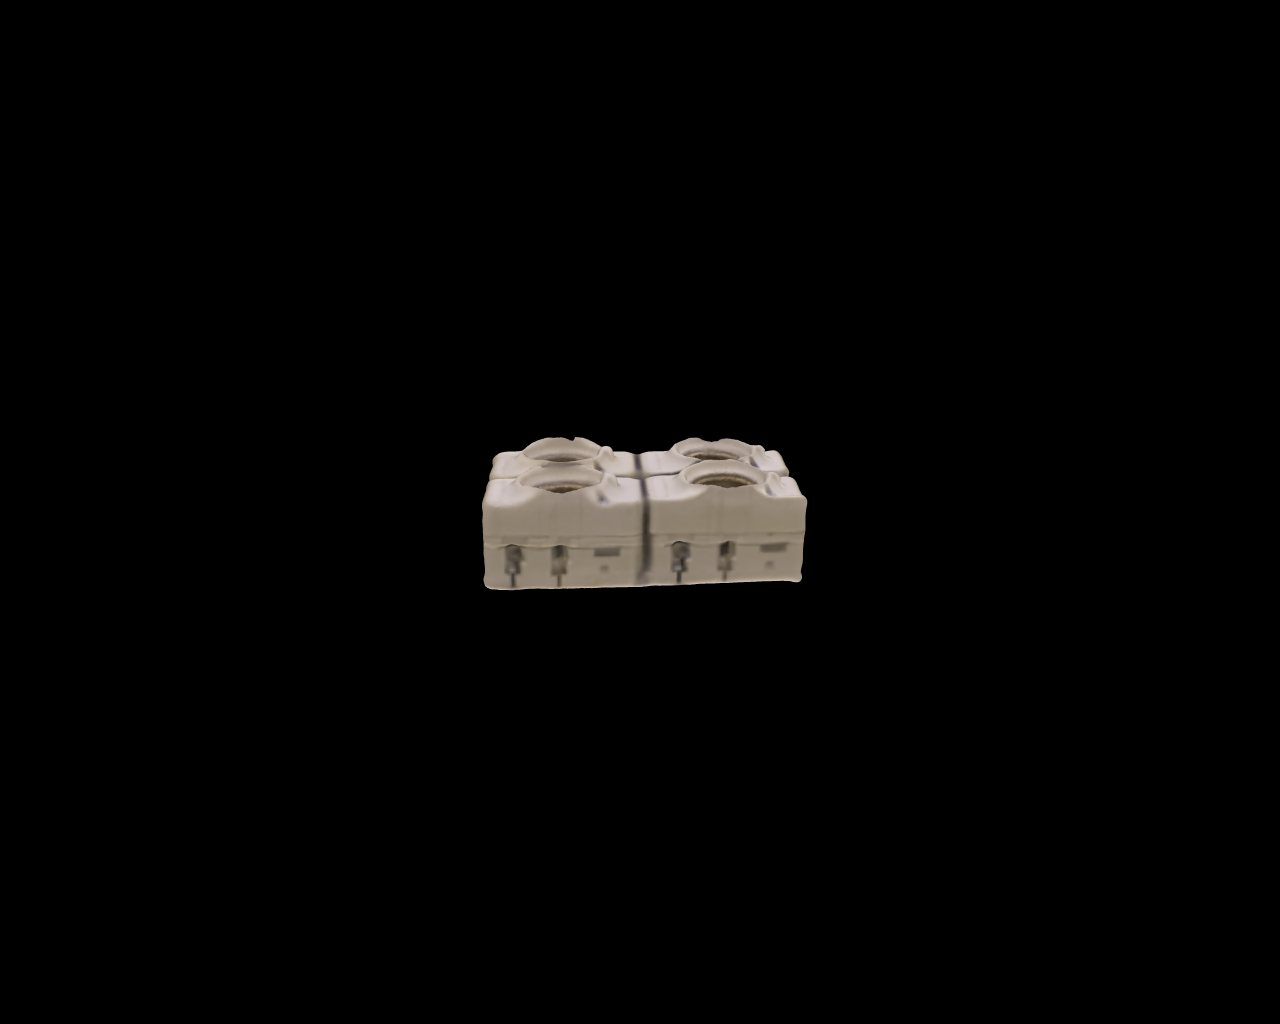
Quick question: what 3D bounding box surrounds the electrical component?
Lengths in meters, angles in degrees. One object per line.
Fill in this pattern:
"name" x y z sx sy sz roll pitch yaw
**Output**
"electrical component" 0.001 -0.003 0.650 0.186 0.060 0.105 -1 20 -2
